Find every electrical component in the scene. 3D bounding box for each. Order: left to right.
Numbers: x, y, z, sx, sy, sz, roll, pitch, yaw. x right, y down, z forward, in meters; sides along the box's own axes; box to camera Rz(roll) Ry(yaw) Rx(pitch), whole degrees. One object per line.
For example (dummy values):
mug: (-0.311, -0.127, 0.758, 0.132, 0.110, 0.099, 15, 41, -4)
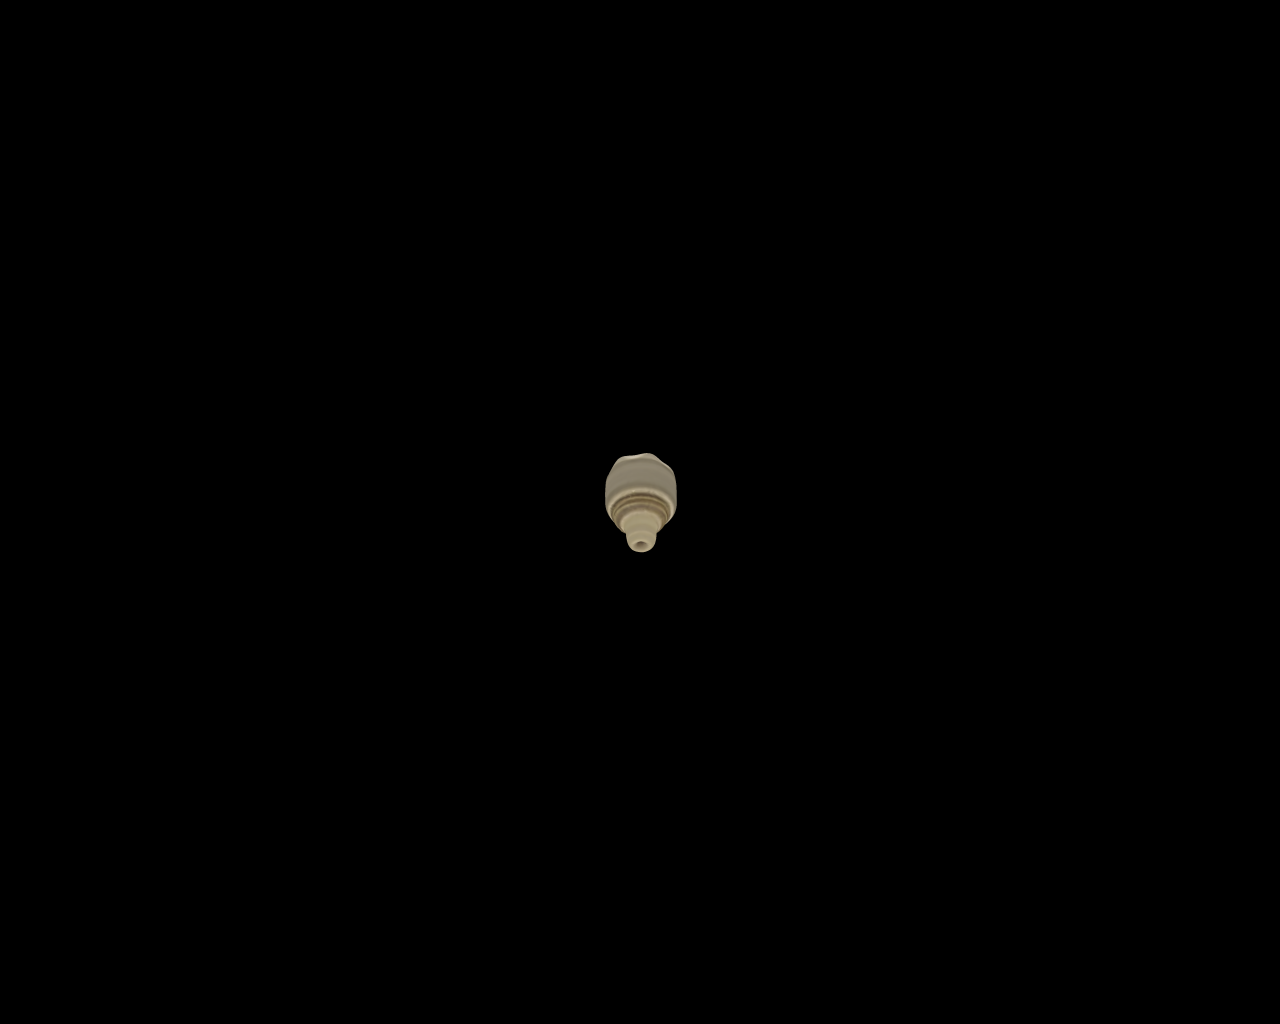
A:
electrical component: (0.001, -0.003, 0.650, 0.043, 0.062, 0.043, 0, -41, 0)
